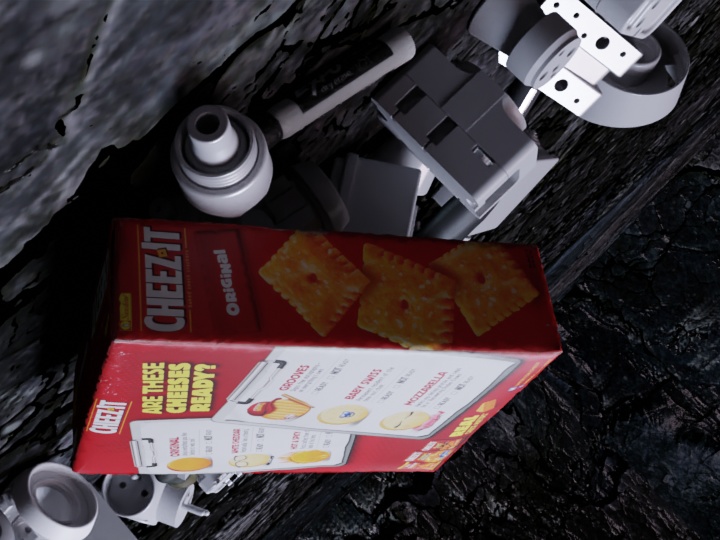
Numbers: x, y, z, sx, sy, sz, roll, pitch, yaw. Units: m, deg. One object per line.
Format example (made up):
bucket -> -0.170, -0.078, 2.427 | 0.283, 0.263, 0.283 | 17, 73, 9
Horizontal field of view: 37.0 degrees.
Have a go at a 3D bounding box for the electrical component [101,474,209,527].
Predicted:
electrical component -> -0.161, 0.184, 0.870 | 0.077, 0.079, 0.044 | 72, 38, -77

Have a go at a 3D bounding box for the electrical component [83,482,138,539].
electrical component -> -0.231, 0.231, 0.765 | 0.061, 0.089, 0.150 | -52, 166, 32

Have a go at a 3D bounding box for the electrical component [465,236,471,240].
electrical component -> 0.083, -0.032, 1.006 | 0.062, 0.043, 0.043 | -49, 167, 21

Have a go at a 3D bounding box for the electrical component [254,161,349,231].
electrical component -> -0.040, -0.030, 0.608 | 0.055, 0.048, 0.066 | -34, 166, -9

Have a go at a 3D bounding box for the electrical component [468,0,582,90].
electrical component -> 0.100, -0.143, 0.652 | 0.045, 0.055, 0.045 | -41, 168, -11

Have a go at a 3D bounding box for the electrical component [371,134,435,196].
electrical component -> 0.043, -0.087, 0.696 | 0.065, 0.044, 0.044 | -54, 165, 23

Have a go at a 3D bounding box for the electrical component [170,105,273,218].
electrical component -> -0.062, -0.051, 0.468 | 0.043, 0.043, 0.062 | -42, 167, -11

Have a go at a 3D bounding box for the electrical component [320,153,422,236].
electrical component -> 0.000, 0.000, 0.683 | 0.108, 0.056, 0.108 | 98, 4, -66

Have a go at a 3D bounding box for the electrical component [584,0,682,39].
electrical component -> 0.181, -0.196, 0.723 | 0.053, 0.059, 0.095 | -49, 167, 23

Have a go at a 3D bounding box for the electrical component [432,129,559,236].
electrical component -> 0.118, -0.080, 0.941 | 0.099, 0.048, 0.100 | -49, 167, 22

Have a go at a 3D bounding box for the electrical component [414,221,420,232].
electrical component -> 0.057, -0.006, 0.962 | 0.047, 0.083, 0.075 | -12, 109, -68

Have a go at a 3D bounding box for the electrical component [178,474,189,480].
electrical component -> -0.098, 0.081, 0.651 | 0.081, 0.064, 0.042 | -54, 158, -49

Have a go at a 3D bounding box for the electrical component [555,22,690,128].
electrical component -> 0.215, -0.161, 0.877 | 0.099, 0.099, 0.064 | -38, 161, -24

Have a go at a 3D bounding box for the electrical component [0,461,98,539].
electrical component -> -0.205, 0.160, 0.687 | 0.057, 0.058, 0.078 | -46, 168, 21

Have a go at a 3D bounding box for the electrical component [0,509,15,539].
electrical component -> -0.239, 0.167, 0.635 | 0.062, 0.048, 0.048 | -41, 170, 23

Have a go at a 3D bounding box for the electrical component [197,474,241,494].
electrical component -> -0.128, 0.151, 0.894 | 0.042, 0.064, 0.081 | -44, 168, -2

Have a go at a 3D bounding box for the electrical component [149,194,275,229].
electrical component -> -0.075, -0.020, 0.539 | 0.040, 0.040, 0.078 | -46, 149, 12

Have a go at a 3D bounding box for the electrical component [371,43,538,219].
electrical component -> 0.059, -0.084, 0.636 | 0.056, 0.089, 0.050 | -44, 168, -1
